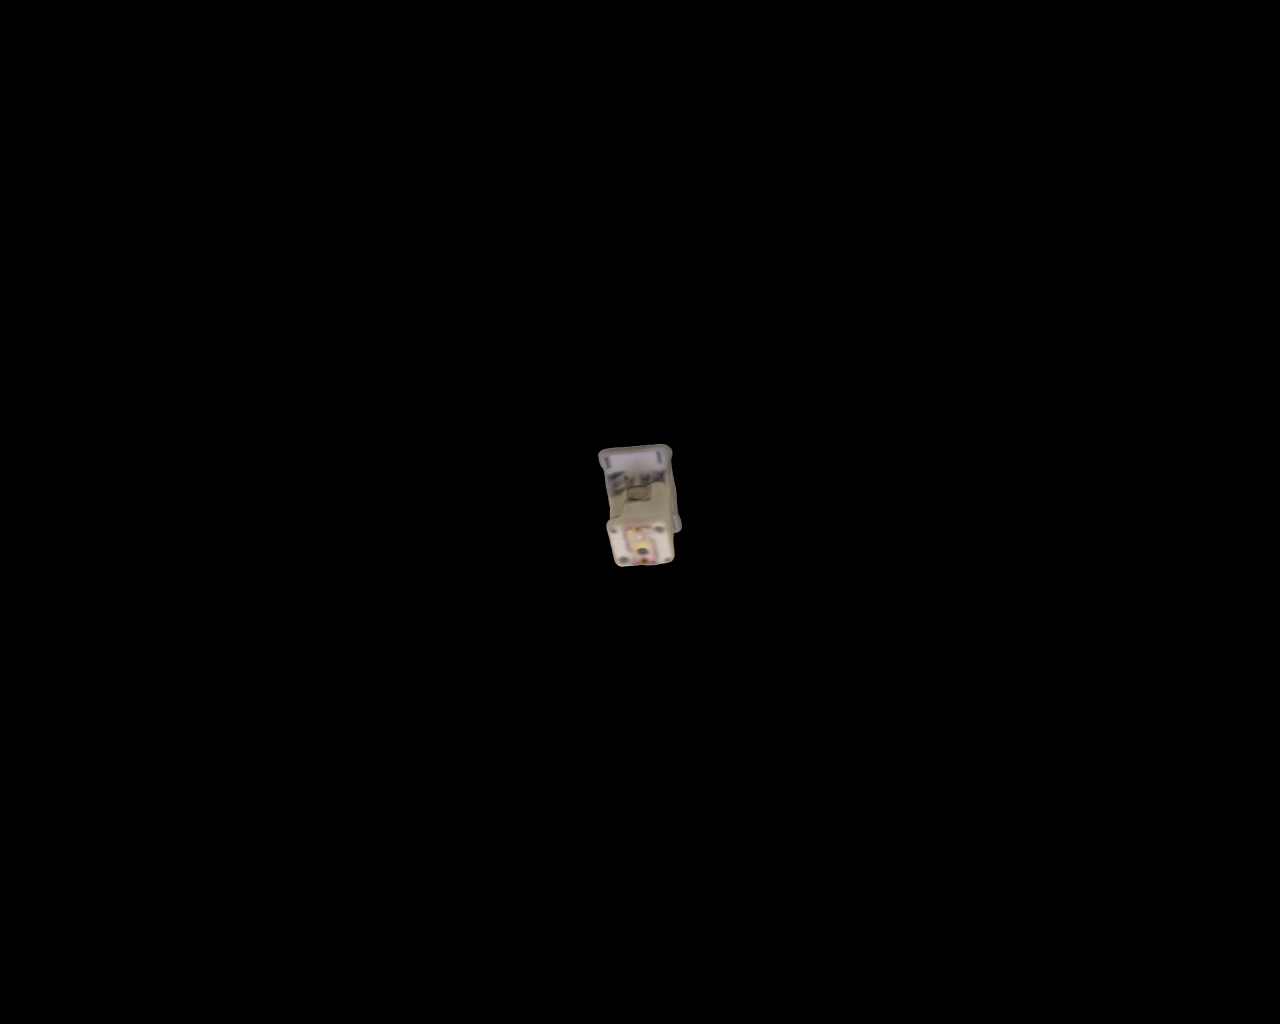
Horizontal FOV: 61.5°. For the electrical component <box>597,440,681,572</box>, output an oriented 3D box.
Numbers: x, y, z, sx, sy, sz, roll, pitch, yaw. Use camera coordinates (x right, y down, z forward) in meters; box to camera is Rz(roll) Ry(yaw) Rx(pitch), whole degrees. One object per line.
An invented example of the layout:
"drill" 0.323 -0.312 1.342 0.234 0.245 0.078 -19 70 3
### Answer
"electrical component" 0.001 -0.003 0.650 0.042 0.064 0.080 -5 -40 6
